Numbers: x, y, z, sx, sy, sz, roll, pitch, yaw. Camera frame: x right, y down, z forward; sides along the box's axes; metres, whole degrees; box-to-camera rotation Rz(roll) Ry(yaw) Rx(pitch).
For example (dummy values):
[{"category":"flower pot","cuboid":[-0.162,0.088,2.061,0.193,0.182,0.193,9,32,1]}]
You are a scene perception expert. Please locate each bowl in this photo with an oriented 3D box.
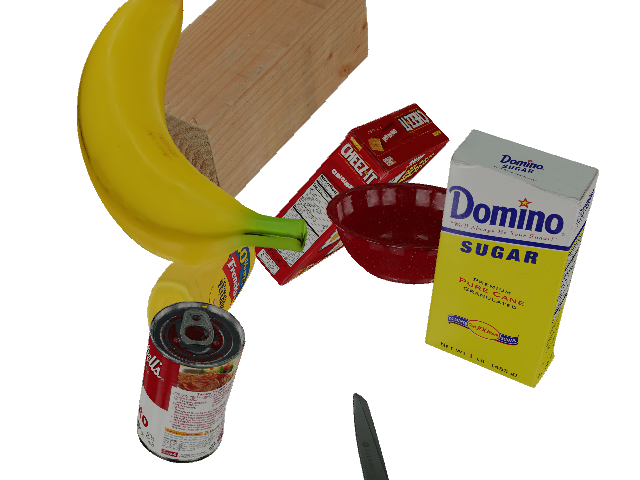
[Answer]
[{"category":"bowl","cuboid":[0.085,-0.002,1.019,0.162,0.055,0.162,2,24,-1]}]

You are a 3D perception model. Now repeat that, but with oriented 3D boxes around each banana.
[{"category":"banana","cuboid":[-0.070,-0.050,0.456,0.069,0.037,0.198,-9,45,-20]}]

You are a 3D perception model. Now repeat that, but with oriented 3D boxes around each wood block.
[{"category":"wood block","cuboid":[-0.055,-0.136,0.858,0.091,0.205,0.090,27,-31,24]}]

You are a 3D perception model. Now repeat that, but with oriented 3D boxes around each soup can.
[{"category":"soup can","cuboid":[-0.096,0.104,0.782,0.068,0.102,0.068,9,36,-7]}]

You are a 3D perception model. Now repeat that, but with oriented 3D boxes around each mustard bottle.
[{"category":"mustard bottle","cuboid":[-0.111,0.035,1.088,0.058,0.096,0.191,8,31,15]}]

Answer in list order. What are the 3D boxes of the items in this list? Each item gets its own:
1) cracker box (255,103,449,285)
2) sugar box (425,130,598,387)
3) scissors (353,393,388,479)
[{"category":"cracker box","cuboid":[0.032,-0.056,1.257,0.214,0.072,0.163,-47,-9,35]},{"category":"sugar box","cuboid":[0.130,0.016,0.754,0.093,0.176,0.048,20,45,21]},{"category":"scissors","cuboid":[0.054,0.156,0.602,0.096,0.016,0.201,9,31,5]}]
